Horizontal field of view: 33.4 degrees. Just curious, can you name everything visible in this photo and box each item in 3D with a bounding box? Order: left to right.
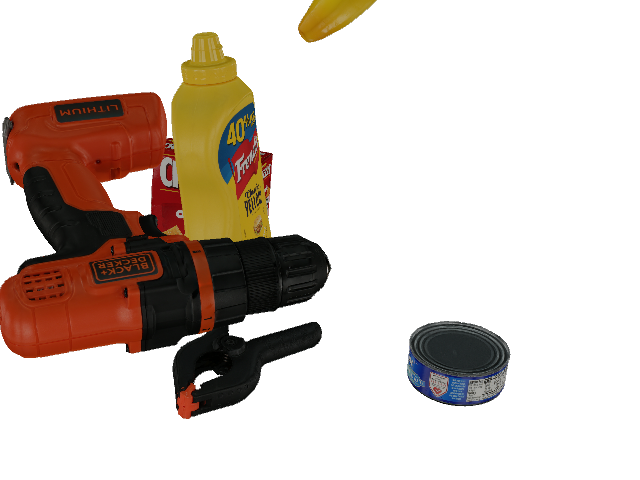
[{"bbox_3d":[-0.106,-0.016,0.633,0.184,0.057,0.188,-8,41,-20],"label":"power drill"},{"bbox_3d":[-0.163,-0.030,1.564,0.164,0.214,0.072,9,21,10],"label":"cracker box"},{"bbox_3d":[-0.077,-0.063,0.816,0.058,0.192,0.096,3,24,20],"label":"mustard bottle"},{"bbox_3d":[-0.090,0.100,0.991,0.120,0.039,0.171,21,33,27],"label":"clamp"},{"bbox_3d":[0.043,-0.223,0.794,0.070,0.197,0.037,-9,-42,40],"label":"banana"},{"bbox_3d":[0.117,0.105,0.913,0.086,0.034,0.086,3,26,-2],"label":"tuna can"}]
